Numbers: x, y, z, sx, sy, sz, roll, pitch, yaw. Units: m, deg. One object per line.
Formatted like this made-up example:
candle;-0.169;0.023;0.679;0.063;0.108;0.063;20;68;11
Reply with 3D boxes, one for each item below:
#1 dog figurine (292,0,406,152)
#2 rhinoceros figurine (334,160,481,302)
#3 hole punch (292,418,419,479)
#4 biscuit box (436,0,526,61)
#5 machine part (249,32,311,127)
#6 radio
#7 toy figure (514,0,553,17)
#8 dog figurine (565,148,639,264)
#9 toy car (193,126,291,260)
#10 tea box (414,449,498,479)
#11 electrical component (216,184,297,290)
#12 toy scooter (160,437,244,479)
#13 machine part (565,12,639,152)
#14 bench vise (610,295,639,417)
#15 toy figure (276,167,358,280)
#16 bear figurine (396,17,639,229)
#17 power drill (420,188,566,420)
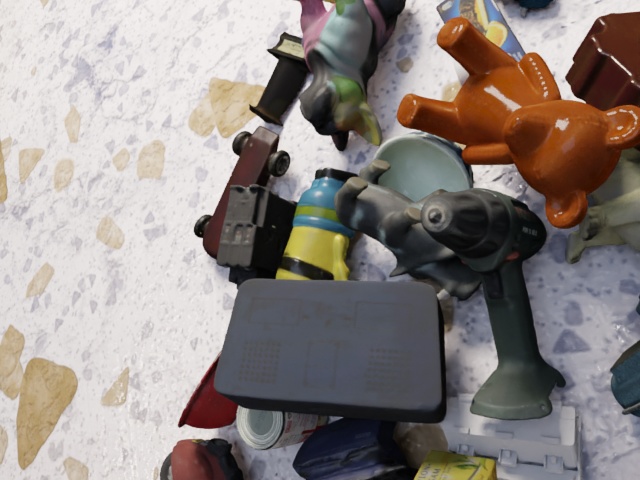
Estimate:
dog figurine;0.045;-0.230;0.697;0.109;0.191;0.219;4;110;48
rhinoceros figurine;0.096;-0.005;0.596;0.190;0.073;0.112;35;133;15
hole punch;0.039;0.230;0.588;0.142;0.115;0.092;-24;60;24
biscuit box;0.206;-0.200;0.616;0.059;0.062;0.203;-30;65;23
machine part;-0.055;-0.238;0.793;0.084;0.039;0.138;24;89;24
radio;0.015;0.113;0.564;0.230;0.073;0.131;0;64;15
toy figure;0.215;-0.327;0.646;0.155;0.058;0.064;50;144;27
dog figurine;0.338;-0.048;0.496;0.191;0.121;0.172;3;83;16
toy car;-0.110;-0.063;0.774;0.089;0.053;0.202;30;98;31
tea box;0.127;0.297;0.493;0.068;0.098;0.169;-4;99;30
electrical component;-0.072;0.005;0.700;0.058;0.114;0.134;1;79;34
toy scooter;-0.122;0.327;0.678;0.135;0.075;0.184;-34;67;20
machine part;0.320;-0.145;0.483;0.179;0.056;0.179;3;52;-4
bench vise;0.346;0.114;0.399;0.241;0.129;0.223;42;139;22
toy figure;-0.002;-0.002;0.677;0.089;0.082;0.180;8;85;0
bear figurine;0.168;-0.105;0.476;0.120;0.132;0.196;-61;22;25
power drill;0.162;0.054;0.501;0.086;0.232;0.207;-16;87;35
